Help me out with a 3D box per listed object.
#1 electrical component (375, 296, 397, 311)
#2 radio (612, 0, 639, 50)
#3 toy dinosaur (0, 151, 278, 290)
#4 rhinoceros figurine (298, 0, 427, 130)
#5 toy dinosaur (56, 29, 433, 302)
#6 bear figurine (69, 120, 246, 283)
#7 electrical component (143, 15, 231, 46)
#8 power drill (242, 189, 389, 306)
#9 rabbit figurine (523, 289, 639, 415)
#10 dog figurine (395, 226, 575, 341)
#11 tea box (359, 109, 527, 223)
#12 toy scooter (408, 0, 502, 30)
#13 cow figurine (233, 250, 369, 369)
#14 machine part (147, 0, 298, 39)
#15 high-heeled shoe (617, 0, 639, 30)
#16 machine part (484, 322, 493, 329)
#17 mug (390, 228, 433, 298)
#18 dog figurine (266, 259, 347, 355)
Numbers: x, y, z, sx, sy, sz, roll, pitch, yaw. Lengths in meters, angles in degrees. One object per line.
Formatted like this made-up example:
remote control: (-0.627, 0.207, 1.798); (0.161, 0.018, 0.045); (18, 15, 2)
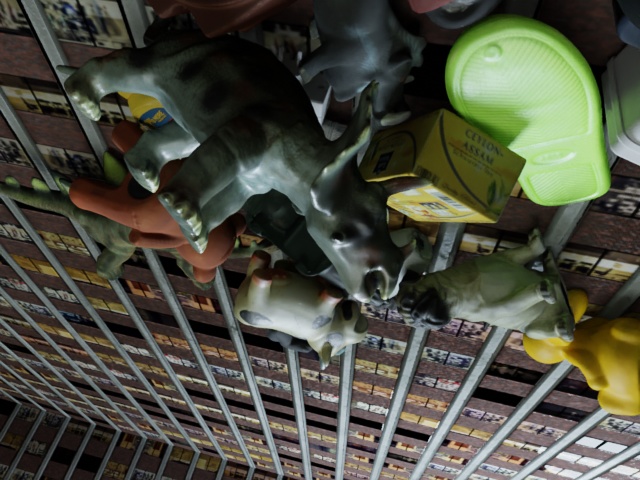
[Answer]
electrical component: (0.099, 0.077, 0.813); (0.063, 0.094, 0.021); (35, 120, 28)
radio: (0.309, -0.202, 0.320); (0.131, 0.073, 0.229); (23, 147, -9)
toy dinosaur: (-0.289, -0.035, 0.798); (0.472, 0.105, 0.198); (8, 138, -2)
rhinoceros figurine: (0.037, -0.181, 0.475); (0.112, 0.073, 0.190); (-3, 141, 17)
toy dinosaur: (-0.083, -0.112, 0.462); (0.405, 0.192, 0.131); (46, 165, 26)
bear figurine: (-0.180, -0.036, 0.658); (0.132, 0.120, 0.195); (27, 169, 20)
electrical component: (-0.126, -0.193, 0.552); (0.102, 0.045, 0.078); (22, 174, -2)
power drill: (-0.001, -0.002, 0.619); (0.232, 0.086, 0.207); (41, -176, 5)
rabbit figurine: (0.367, 0.153, 0.763); (0.173, 0.122, 0.162); (7, 147, 48)
dog figurine: (0.212, 0.082, 0.692); (0.191, 0.121, 0.172); (-20, 125, 29)
tea box: (0.108, -0.067, 0.537); (0.098, 0.068, 0.170); (28, 177, -16)
toy scooter: (0.116, -0.235, 0.356); (0.184, 0.075, 0.135); (-23, 130, 39)
cow figurine: (-0.022, 0.101, 0.727); (0.195, 0.086, 0.127); (18, 119, -21)
machine part: (-0.061, -0.252, 0.339); (0.202, 0.087, 0.200); (-15, 111, 40)
high-heeled shoe: (0.255, -0.203, 0.246); (0.145, 0.086, 0.248); (41, 133, 28)
machine part: (0.229, 0.104, 0.819); (0.139, 0.039, 0.084); (8, 153, 11)
mug: (0.109, 0.037, 0.739); (0.109, 0.081, 0.107); (37, 132, -19)
dog figurine: (-0.035, 0.075, 0.836); (0.192, 0.108, 0.219); (1, 138, 27)
